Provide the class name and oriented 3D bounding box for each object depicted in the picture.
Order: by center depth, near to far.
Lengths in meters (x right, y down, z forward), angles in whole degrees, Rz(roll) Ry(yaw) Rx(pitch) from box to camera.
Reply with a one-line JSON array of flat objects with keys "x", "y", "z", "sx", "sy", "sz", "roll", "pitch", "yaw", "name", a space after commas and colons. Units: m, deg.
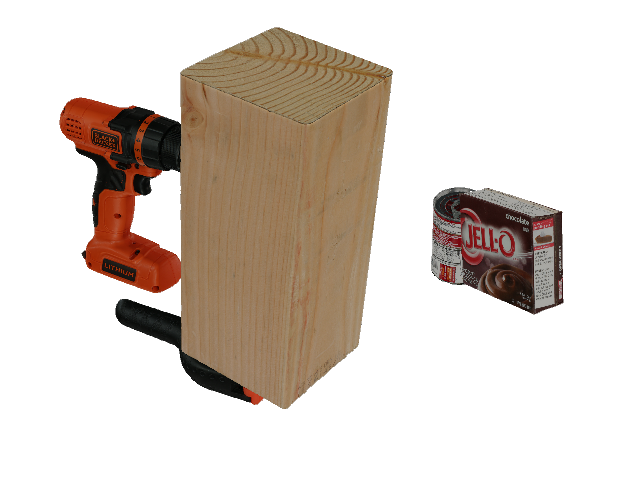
[{"x": -0.025, "y": -0.012, "z": 0.661, "sx": 0.091, "sy": 0.206, "sz": 0.090, "roll": 26, "pitch": 40, "yaw": 27, "name": "wood block"}, {"x": -0.091, "y": 0.079, "z": 0.960, "sx": 0.120, "sy": 0.039, "sz": 0.172, "roll": -34, "pitch": 52, "yaw": -27, "name": "clamp"}, {"x": 0.172, "y": 0.007, "z": 0.968, "sx": 0.039, "sy": 0.090, "sz": 0.114, "roll": -14, "pitch": 19, "yaw": -26, "name": "pudding box"}, {"x": -0.178, "y": -0.043, "z": 1.082, "sx": 0.185, "sy": 0.188, "sz": 0.057, "roll": 19, "pitch": 32, "yaw": 24, "name": "power drill"}, {"x": 0.170, "y": -0.004, "z": 1.312, "sx": 0.068, "sy": 0.102, "sz": 0.068, "roll": -1, "pitch": 37, "yaw": 1, "name": "soup can"}]
